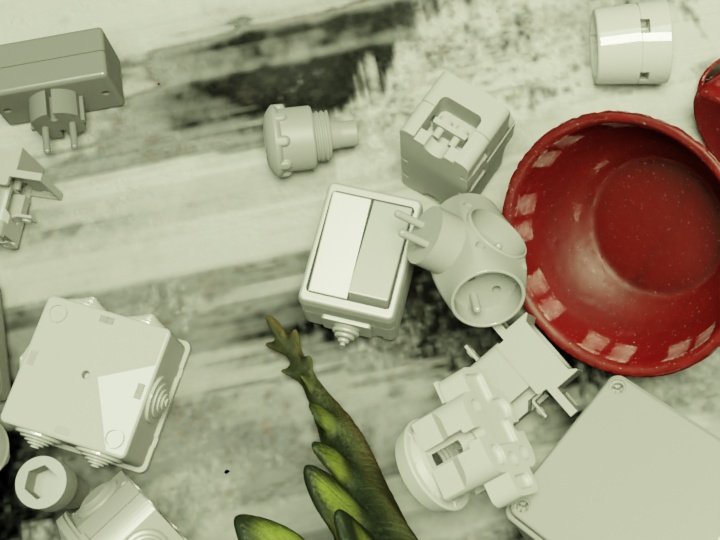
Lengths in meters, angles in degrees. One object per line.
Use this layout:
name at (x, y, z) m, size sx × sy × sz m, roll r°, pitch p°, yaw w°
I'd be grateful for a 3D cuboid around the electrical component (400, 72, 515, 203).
electrical component at (0.062, -0.081, 0.684) m, size 0.050 × 0.089 × 0.055 m, roll 33°, pitch 77°, yaw 12°

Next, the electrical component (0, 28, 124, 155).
electrical component at (-0.207, -0.115, 0.733) m, size 0.083 × 0.047 × 0.075 m, roll -10°, pitch 73°, yaw 0°

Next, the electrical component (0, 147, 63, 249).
electrical component at (-0.247, -0.049, 0.718) m, size 0.081 × 0.042 × 0.063 m, roll 9°, pitch 75°, yaw 7°

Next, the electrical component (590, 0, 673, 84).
electrical component at (0.180, -0.151, 0.719) m, size 0.047 × 0.055 × 0.055 m, roll -3°, pitch 73°, yaw 6°

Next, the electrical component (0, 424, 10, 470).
electrical component at (-0.244, 0.107, 0.658) m, size 0.043 × 0.062 × 0.043 m, roll -1°, pitch 73°, yaw 3°

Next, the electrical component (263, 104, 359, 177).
electrical component at (-0.033, -0.088, 0.717) m, size 0.062 × 0.048 × 0.048 m, roll -7°, pitch 72°, yaw -6°

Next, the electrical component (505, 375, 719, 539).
electrical component at (0.160, 0.135, 0.614) m, size 0.109 × 0.056 × 0.108 m, roll 34°, pitch 77°, yaw 33°

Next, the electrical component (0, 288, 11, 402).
electrical component at (-0.262, 0.040, 0.681) m, size 0.062 × 0.061 × 0.096 m, roll -12°, pitch 72°, yaw 0°

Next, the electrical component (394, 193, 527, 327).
electrical component at (0.055, -0.014, 0.638) m, size 0.079 × 0.044 × 0.077 m, roll 23°, pitch 32°, yaw -23°

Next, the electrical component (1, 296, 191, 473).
electrical component at (-0.165, 0.070, 0.674) m, size 0.100 × 0.048 × 0.099 m, roll 15°, pitch 74°, yaw 9°

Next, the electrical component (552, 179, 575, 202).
electrical component at (0.137, -0.070, 0.704) m, size 0.046 × 0.040 × 0.040 m, roll -44°, pitch 75°, yaw -5°

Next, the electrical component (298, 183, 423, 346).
electrical component at (0.000, 0.000, 0.678) m, size 0.062 × 0.061 × 0.096 m, roll 13°, pitch 74°, yaw 7°

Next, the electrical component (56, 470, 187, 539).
electrical component at (-0.134, 0.160, 0.627) m, size 0.051 × 0.080 × 0.080 m, roll -43°, pitch 75°, yaw -15°

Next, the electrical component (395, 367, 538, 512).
electrical component at (0.058, 0.103, 0.615) m, size 0.057 × 0.058 × 0.078 m, roll -35°, pitch 68°, yaw 28°

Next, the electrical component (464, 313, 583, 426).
electrical component at (0.096, 0.065, 0.656) m, size 0.064 × 0.042 × 0.081 m, roll -43°, pitch 74°, yaw 9°
